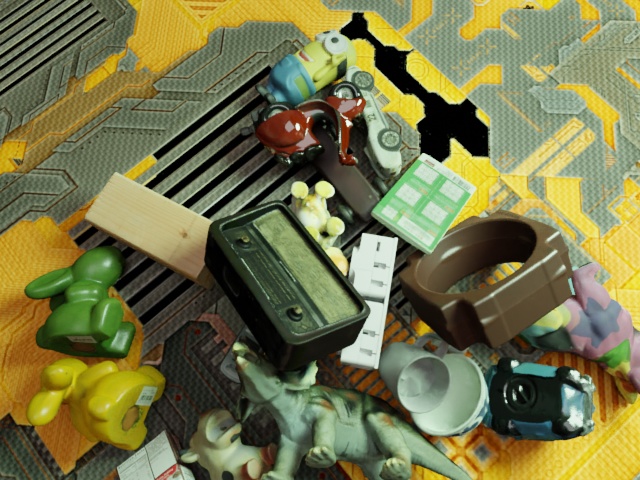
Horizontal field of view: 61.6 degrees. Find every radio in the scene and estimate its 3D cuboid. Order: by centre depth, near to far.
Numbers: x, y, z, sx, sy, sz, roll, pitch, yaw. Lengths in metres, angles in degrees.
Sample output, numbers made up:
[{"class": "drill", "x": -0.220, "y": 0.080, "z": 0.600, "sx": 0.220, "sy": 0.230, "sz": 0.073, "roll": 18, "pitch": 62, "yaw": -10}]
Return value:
[{"class": "radio", "x": -0.053, "y": 0.055, "z": 0.722, "sx": 0.131, "sy": 0.073, "sz": 0.230, "roll": -19, "pitch": 54, "yaw": -33}]

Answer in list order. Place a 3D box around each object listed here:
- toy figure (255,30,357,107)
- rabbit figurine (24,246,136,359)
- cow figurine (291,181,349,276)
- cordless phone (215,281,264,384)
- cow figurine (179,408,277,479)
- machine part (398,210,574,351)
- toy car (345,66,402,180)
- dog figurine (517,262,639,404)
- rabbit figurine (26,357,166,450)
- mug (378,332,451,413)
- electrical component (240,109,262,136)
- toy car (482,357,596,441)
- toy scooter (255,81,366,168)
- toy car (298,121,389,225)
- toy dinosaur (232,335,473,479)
[{"class": "toy figure", "x": -0.021, "y": -0.289, "z": 0.926, "sx": 0.180, "sy": 0.089, "sz": 0.082, "roll": -37, "pitch": 81, "yaw": 1}, {"class": "rabbit figurine", "x": -0.360, "y": 0.090, "z": 0.837, "sx": 0.159, "sy": 0.121, "sz": 0.170, "roll": -5, "pitch": 56, "yaw": 8}, {"class": "cow figurine", "x": -0.003, "y": -0.001, "z": 0.829, "sx": 0.068, "sy": 0.098, "sz": 0.167, "roll": -8, "pitch": 65, "yaw": -13}, {"class": "cordless phone", "x": -0.118, "y": 0.111, "z": 0.821, "sx": 0.147, "sy": 0.088, "sz": 0.184, "roll": 31, "pitch": 83, "yaw": 10}, {"class": "cow figurine", "x": -0.116, "y": 0.327, "z": 0.752, "sx": 0.127, "sy": 0.085, "sz": 0.195, "roll": -24, "pitch": 88, "yaw": 31}, {"class": "machine part", "x": 0.230, "y": 0.052, "z": 0.761, "sx": 0.201, "sy": 0.202, "sz": 0.087, "roll": -32, "pitch": 111, "yaw": -7}, {"class": "toy car", "x": 0.085, "y": -0.197, "z": 0.898, "sx": 0.056, "sy": 0.073, "sz": 0.202, "roll": -21, "pitch": 75, "yaw": -4}, {"class": "dog figurine", "x": 0.391, "y": 0.150, "z": 0.776, "sx": 0.191, "sy": 0.108, "sz": 0.219, "roll": -26, "pitch": 78, "yaw": -5}, {"class": "rabbit figurine", "x": -0.342, "y": 0.226, "z": 0.775, "sx": 0.173, "sy": 0.162, "sz": 0.122, "roll": 20, "pitch": 88, "yaw": 25}, {"class": "mug", "x": 0.131, "y": 0.178, "z": 0.772, "sx": 0.080, "sy": 0.107, "sz": 0.109, "roll": 35, "pitch": 84, "yaw": -19}, {"class": "electrical component", "x": -0.093, "y": -0.202, "z": 0.912, "sx": 0.094, "sy": 0.063, "sz": 0.021, "roll": -17, "pitch": 75, "yaw": -1}, {"class": "toy car", "x": 0.315, "y": 0.228, "z": 0.754, "sx": 0.103, "sy": 0.162, "sz": 0.109, "roll": 26, "pitch": 64, "yaw": -36}, {"class": "toy scooter", "x": -0.007, "y": -0.164, "z": 0.846, "sx": 0.184, "sy": 0.075, "sz": 0.135, "roll": -18, "pitch": 76, "yaw": 5}, {"class": "toy car", "x": 0.033, "y": -0.110, "z": 0.888, "sx": 0.089, "sy": 0.053, "sz": 0.202, "roll": -37, "pitch": 72, "yaw": -3}, {"class": "toy dinosaur", "x": 0.041, "y": 0.259, "z": 0.744, "sx": 0.405, "sy": 0.192, "sz": 0.131, "roll": 23, "pitch": 120, "yaw": -17}]
